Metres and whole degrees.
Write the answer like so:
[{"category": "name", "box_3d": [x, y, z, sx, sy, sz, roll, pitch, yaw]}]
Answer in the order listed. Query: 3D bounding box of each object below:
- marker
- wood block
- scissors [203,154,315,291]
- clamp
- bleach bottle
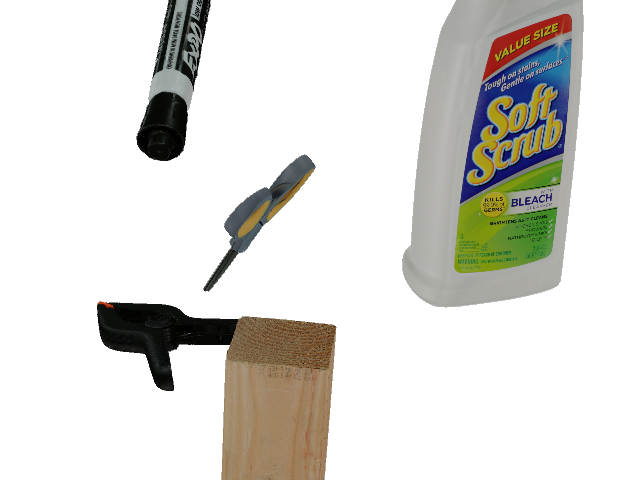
[{"category": "marker", "box_3d": [-0.060, -0.076, 0.451, 0.020, 0.121, 0.020, 1, -45, 1]}, {"category": "wood block", "box_3d": [-0.039, 0.183, 0.962, 0.090, 0.206, 0.090, 5, 22, 3]}, {"category": "scissors", "box_3d": [-0.072, 0.002, 0.888, 0.202, 0.016, 0.096, -47, -8, 36]}, {"category": "clamp", "box_3d": [-0.165, 0.099, 1.091, 0.210, 0.036, 0.164, 10, 19, 33]}, {"category": "bleach bottle", "box_3d": [0.102, -0.086, 0.630, 0.102, 0.251, 0.068, -8, 28, -12]}]
